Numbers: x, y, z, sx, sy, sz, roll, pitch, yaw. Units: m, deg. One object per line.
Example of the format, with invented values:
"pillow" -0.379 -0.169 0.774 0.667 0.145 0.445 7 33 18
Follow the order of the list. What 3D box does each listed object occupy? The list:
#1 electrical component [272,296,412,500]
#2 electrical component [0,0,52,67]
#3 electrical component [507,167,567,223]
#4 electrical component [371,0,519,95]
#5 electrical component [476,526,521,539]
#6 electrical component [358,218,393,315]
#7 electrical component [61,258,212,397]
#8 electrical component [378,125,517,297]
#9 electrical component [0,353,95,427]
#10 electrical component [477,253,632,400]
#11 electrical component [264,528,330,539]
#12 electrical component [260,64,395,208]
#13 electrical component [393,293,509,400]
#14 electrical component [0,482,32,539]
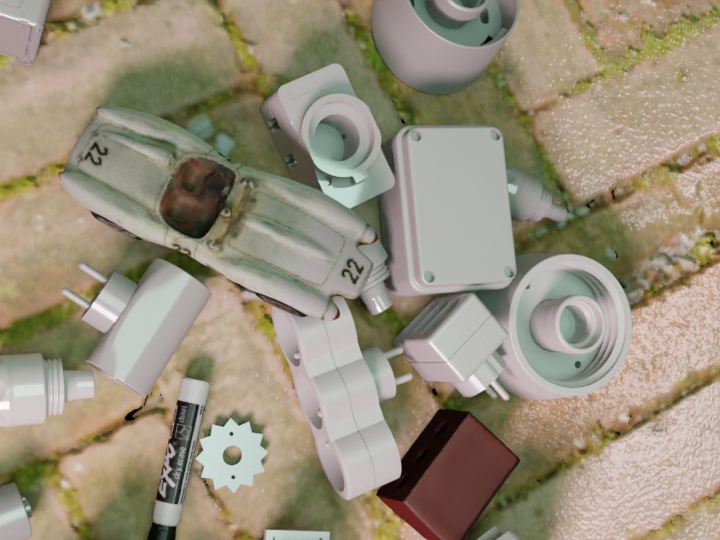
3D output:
"electrical component" -0.001 0.074 0.712 0.074 0.052 0.138 -20 92 -20
"electrical component" -0.212 -0.168 0.631 0.062 0.096 0.061 15 80 -19
"electrical component" 0.121 -0.050 0.776 0.061 0.035 0.035 22 79 -19
"electrical component" 0.061 -0.183 0.761 0.099 0.064 0.099 7 70 -20
"electrical component" 0.084 0.219 0.718 0.062 0.096 0.061 -32 69 -19
"electrical component" 0.000 0.000 0.723 0.043 0.043 0.062 -33 99 -19
"electrical component" -0.146 0.026 0.667 0.079 0.044 0.077 35 75 -14
"electrical component" 0.059 -0.040 0.737 0.078 0.057 0.113 -3 84 -20
"electrical component" -0.192 0.071 0.648 0.062 0.043 0.043 -3 87 -22
"electrical component" 0.141 0.039 0.761 0.108 0.060 0.108 2 85 -20
"electrical component" -0.047 0.203 0.679 0.042 0.064 0.081 7 84 -20
"electrical component" -0.021 -0.084 0.715 0.050 0.056 0.089 -27 95 -20
"electrical component" 0.073 0.060 0.732 0.047 0.066 0.076 -45 100 -17
"electrical component" -0.227 0.151 0.631 0.065 0.044 0.044 -18 92 -25
